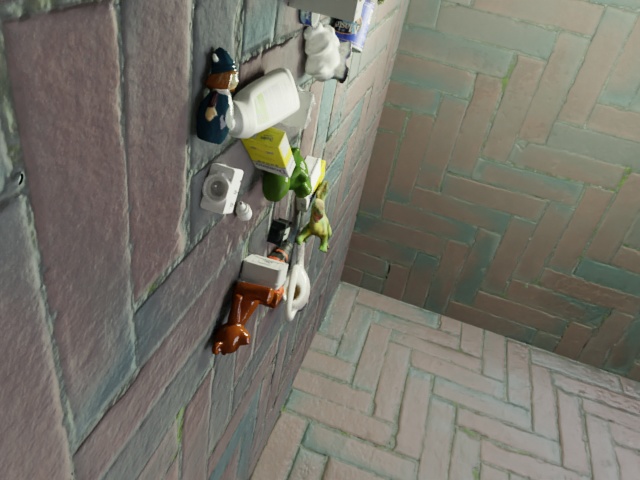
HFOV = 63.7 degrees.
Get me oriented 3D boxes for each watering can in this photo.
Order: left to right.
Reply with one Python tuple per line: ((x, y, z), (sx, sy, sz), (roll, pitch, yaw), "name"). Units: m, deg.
((-0.085, 0.143, 1.967), (0.221, 0.104, 0.352), (79, 20, -73), "watering can")

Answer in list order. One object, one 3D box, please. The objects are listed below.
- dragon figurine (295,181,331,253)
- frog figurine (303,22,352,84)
((0.006, -0.093, 1.852), (0.413, 0.122, 0.241), (-64, 169, -79), "dragon figurine")
((0.000, -0.489, 1.332), (0.158, 0.124, 0.137), (18, 100, -45), "frog figurine")
